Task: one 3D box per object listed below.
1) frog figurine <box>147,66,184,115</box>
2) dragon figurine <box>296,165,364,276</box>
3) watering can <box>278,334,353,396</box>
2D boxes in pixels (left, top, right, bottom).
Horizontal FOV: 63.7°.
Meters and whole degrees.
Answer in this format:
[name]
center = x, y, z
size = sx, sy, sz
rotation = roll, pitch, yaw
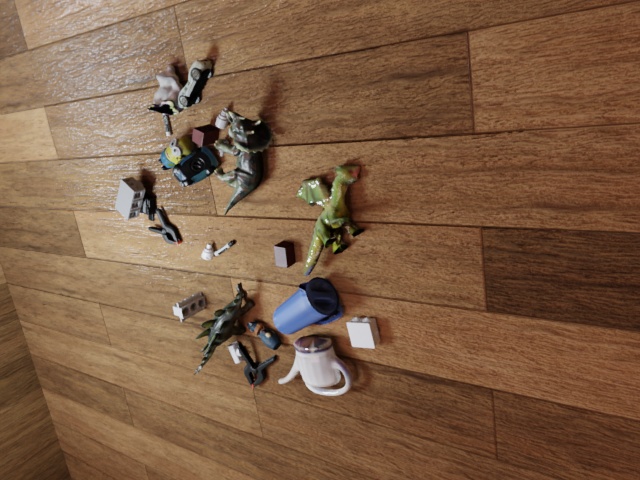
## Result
[frog figurine]
center = -0.536, -0.532, 1.839
size = 0.136, 0.122, 0.162
rotation = -14, 64, 46
[dragon figurine]
center = 0.005, -0.082, 1.625
size = 0.403, 0.122, 0.246
rotation = -45, 63, 36
[watering can]
center = -0.039, 0.446, 1.832
size = 0.346, 0.105, 0.222
rotation = -5, 103, 36
